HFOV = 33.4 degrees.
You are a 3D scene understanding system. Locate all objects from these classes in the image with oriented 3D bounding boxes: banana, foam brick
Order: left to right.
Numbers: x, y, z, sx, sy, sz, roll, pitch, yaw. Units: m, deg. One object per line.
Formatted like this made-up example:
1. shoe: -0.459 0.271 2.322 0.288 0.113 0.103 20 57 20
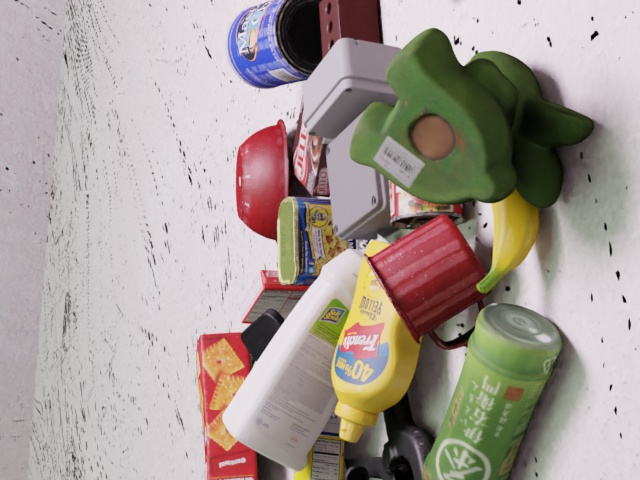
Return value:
1. foam brick: 0.033 -0.230 1.167 0.053 0.051 0.078 148 121 -62
2. banana: 0.140 -0.051 0.897 0.037 0.069 0.198 70 -173 -56

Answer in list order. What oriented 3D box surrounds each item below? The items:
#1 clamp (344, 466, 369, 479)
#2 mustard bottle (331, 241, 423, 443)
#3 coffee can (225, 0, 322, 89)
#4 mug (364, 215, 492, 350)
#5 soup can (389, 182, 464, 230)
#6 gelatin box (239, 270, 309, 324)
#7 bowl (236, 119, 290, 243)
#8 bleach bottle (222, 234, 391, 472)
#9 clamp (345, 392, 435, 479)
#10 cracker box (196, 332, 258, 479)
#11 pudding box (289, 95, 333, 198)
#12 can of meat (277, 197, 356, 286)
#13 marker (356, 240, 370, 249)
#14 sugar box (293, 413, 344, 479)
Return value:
1. clamp: 0.046 0.310 1.069 0.172 0.039 0.120 105 153 -45
2. mustard bottle: 0.056 0.100 1.021 0.096 0.058 0.191 17 89 54
3. coffee can: -0.038 -0.235 1.252 0.141 0.102 0.103 5 92 62
4. mug: 0.102 0.041 0.931 0.117 0.081 0.093 58 -177 -7
5. soup can: 0.097 -0.065 0.988 0.069 0.068 0.102 156 115 -64
6. gelatin box: -0.050 0.070 1.299 0.089 0.073 0.030 123 143 -49
7. bowl: -0.075 -0.072 1.345 0.162 0.055 0.162 180 90 -80
8. bleach bottle: 0.007 0.109 1.100 0.251 0.102 0.068 -56 25 3
9. clamp: 0.076 0.218 1.045 0.210 0.036 0.165 -118 36 -53
10. cracker box: -0.124 0.240 1.401 0.164 0.072 0.214 113 154 -73
11. pudding box: 0.001 -0.117 1.242 0.090 0.039 0.113 -129 47 -58
12. can of meat: 0.001 0.003 1.178 0.058 0.083 0.102 161 109 -65
13. marker: 0.047 -0.005 1.153 0.020 0.020 0.121 155 115 -63
14. sugar box: -0.004 0.267 1.156 0.093 0.048 0.176 115 159 -59
